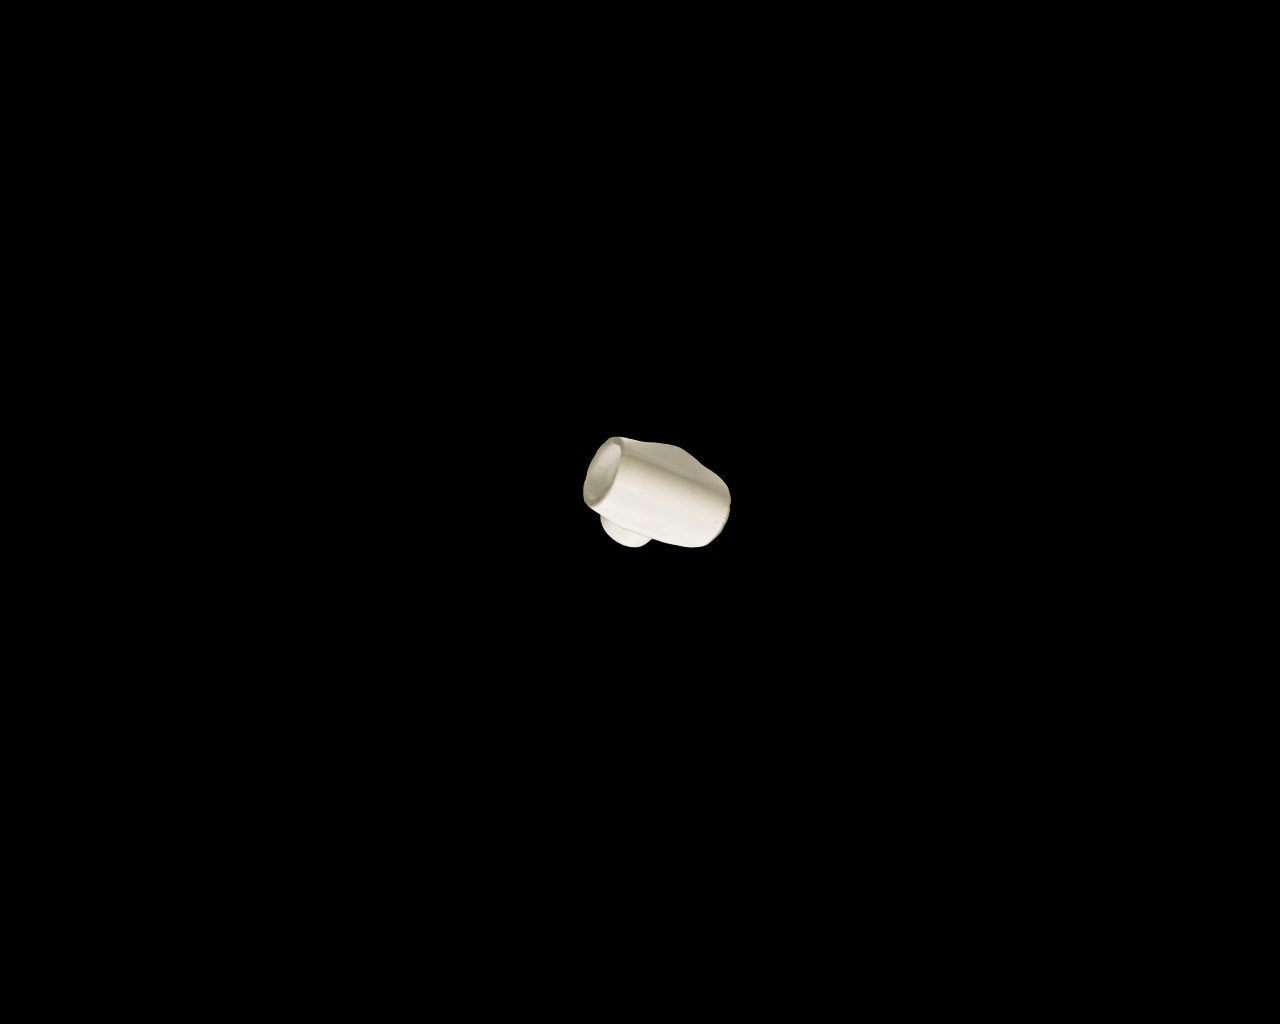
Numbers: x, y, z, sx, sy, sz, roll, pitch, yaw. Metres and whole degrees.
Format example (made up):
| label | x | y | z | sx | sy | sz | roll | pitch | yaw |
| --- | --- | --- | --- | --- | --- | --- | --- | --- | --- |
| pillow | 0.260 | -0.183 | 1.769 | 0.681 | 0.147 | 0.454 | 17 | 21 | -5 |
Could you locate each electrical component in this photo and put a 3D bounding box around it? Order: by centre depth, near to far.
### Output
| label | x | y | z | sx | sy | sz | roll | pitch | yaw |
| --- | --- | --- | --- | --- | --- | --- | --- | --- | --- |
| electrical component | 0.001 | -0.003 | 0.650 | 0.077 | 0.043 | 0.079 | 21 | -40 | -26 |
